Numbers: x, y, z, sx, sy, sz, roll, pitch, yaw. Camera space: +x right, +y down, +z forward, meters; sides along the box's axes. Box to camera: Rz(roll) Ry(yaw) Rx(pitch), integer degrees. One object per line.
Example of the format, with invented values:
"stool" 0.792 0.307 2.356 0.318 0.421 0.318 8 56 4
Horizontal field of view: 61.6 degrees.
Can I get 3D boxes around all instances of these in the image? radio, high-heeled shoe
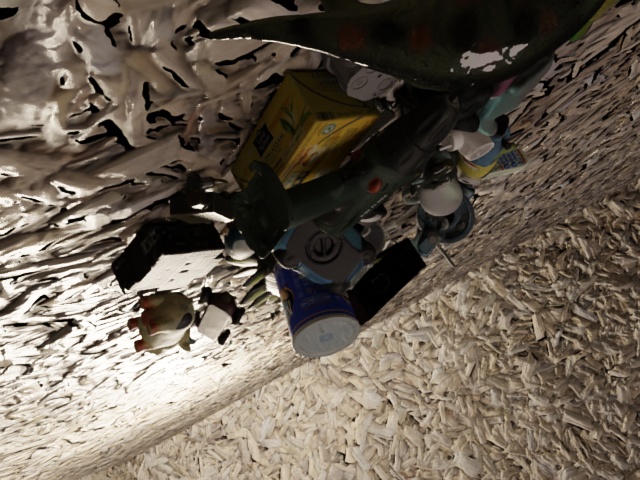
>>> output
"radio" 0.096 0.089 1.039 0.229 0.073 0.131 -37 -178 -38
"high-heeled shoe" 0.042 -0.034 0.889 0.145 0.086 0.248 -40 168 21

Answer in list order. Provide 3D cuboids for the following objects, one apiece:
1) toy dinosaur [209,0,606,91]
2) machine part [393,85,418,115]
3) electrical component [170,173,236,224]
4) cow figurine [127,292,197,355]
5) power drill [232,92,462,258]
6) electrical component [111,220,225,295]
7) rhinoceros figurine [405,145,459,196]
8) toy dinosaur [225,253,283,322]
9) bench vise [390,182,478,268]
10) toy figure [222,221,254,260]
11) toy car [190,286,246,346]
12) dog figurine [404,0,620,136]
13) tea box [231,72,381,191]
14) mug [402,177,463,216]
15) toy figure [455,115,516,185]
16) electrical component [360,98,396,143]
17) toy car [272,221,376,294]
"toy dinosaur" 0.130 -0.188 0.413 0.405 0.192 0.131 -31 161 5
"machine part" 0.133 -0.171 0.727 0.084 0.039 0.138 -24 165 6
"electrical component" -0.139 -0.048 0.666 0.078 0.045 0.102 -3 169 23
"cow figurine" -0.277 0.155 0.977 0.127 0.085 0.195 -8 154 -33
"power drill" 0.019 -0.066 0.569 0.207 0.086 0.232 -28 170 -37
"electrical component" -0.199 0.020 0.740 0.115 0.058 0.134 -37 161 33
"rhinoceros figurine" 0.160 -0.115 0.868 0.190 0.073 0.112 -13 156 -39
"toy dinosaur" -0.061 0.053 0.981 0.199 0.105 0.470 -17 152 -8
"bench vise" 0.240 -0.021 1.135 0.223 0.129 0.240 -46 180 27
"toy figure" -0.096 -0.023 0.767 0.064 0.058 0.154 -18 160 -32
"toy car" -0.205 0.151 1.061 0.053 0.089 0.202 -64 -175 -32
"dog figurine" 0.214 -0.227 0.583 0.191 0.108 0.219 -4 147 -46
"tea box" -0.022 -0.109 0.614 0.098 0.068 0.169 -16 158 -41
"mug" 0.206 -0.097 1.004 0.110 0.081 0.107 -6 162 19
"toy figure" 0.278 -0.157 0.918 0.089 0.082 0.180 -23 160 -9
"electrical component" 0.066 -0.156 0.694 0.063 0.021 0.094 -36 161 22
"toy car" -0.002 -0.002 0.765 0.161 0.103 0.109 35 99 -27
